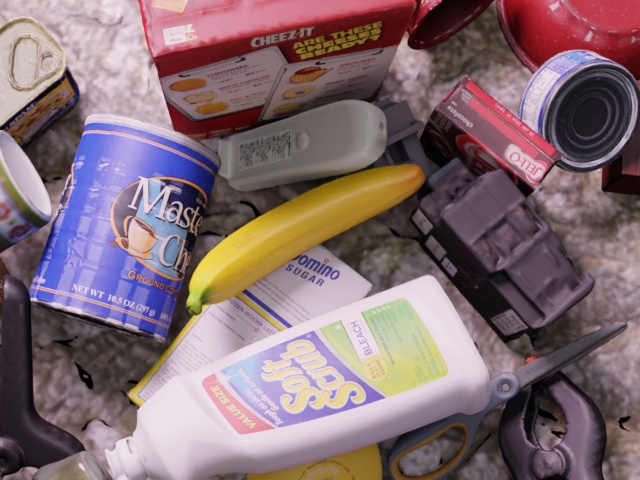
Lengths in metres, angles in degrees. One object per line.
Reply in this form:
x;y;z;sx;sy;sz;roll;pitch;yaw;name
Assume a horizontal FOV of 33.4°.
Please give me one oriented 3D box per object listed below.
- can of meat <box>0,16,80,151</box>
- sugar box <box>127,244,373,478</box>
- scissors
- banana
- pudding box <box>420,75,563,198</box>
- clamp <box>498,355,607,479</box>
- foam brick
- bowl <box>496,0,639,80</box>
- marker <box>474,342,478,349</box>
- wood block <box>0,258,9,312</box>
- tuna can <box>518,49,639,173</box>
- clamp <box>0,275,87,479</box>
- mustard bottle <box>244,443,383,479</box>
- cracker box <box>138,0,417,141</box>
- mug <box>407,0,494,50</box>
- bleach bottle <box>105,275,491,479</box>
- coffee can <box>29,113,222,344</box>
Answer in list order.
-0.229;-0.105;0.788;0.102;0.084;0.057;-42;84;-9;can of meat
-0.050;0.076;0.787;0.093;0.048;0.176;39;77;3;sugar box
0.115;0.097;0.774;0.202;0.016;0.096;-45;87;9;scissors
-0.017;-0.002;0.749;0.197;0.070;0.037;-32;119;-19;banana
0.121;-0.066;0.784;0.090;0.113;0.039;41;84;5;pudding box
0.163;0.172;0.770;0.120;0.039;0.171;-22;59;17;clamp
0.251;-0.078;0.825;0.053;0.051;0.078;6;79;-1;foam brick
0.224;-0.198;0.843;0.162;0.055;0.162;0;81;-3;bowl
0.059;0.091;0.802;0.121;0.020;0.020;-9;81;-4;marker
-0.310;-0.028;0.768;0.090;0.090;0.206;-29;83;-6;wood block
0.190;-0.093;0.775;0.086;0.034;0.086;-8;115;-18;tuna can
-0.214;0.136;0.731;0.164;0.036;0.210;-39;107;2;clamp
0.020;0.227;0.757;0.096;0.058;0.191;-20;82;-10;mustard bottle
-0.033;-0.138;0.738;0.164;0.214;0.072;-13;82;-5;cracker box
0.076;-0.204;0.813;0.117;0.093;0.081;-24;75;-41;mug
-0.019;0.113;0.721;0.250;0.068;0.103;-21;62;-10;bleach bottle
-0.139;-0.007;0.766;0.103;0.103;0.140;16;80;0;coffee can
